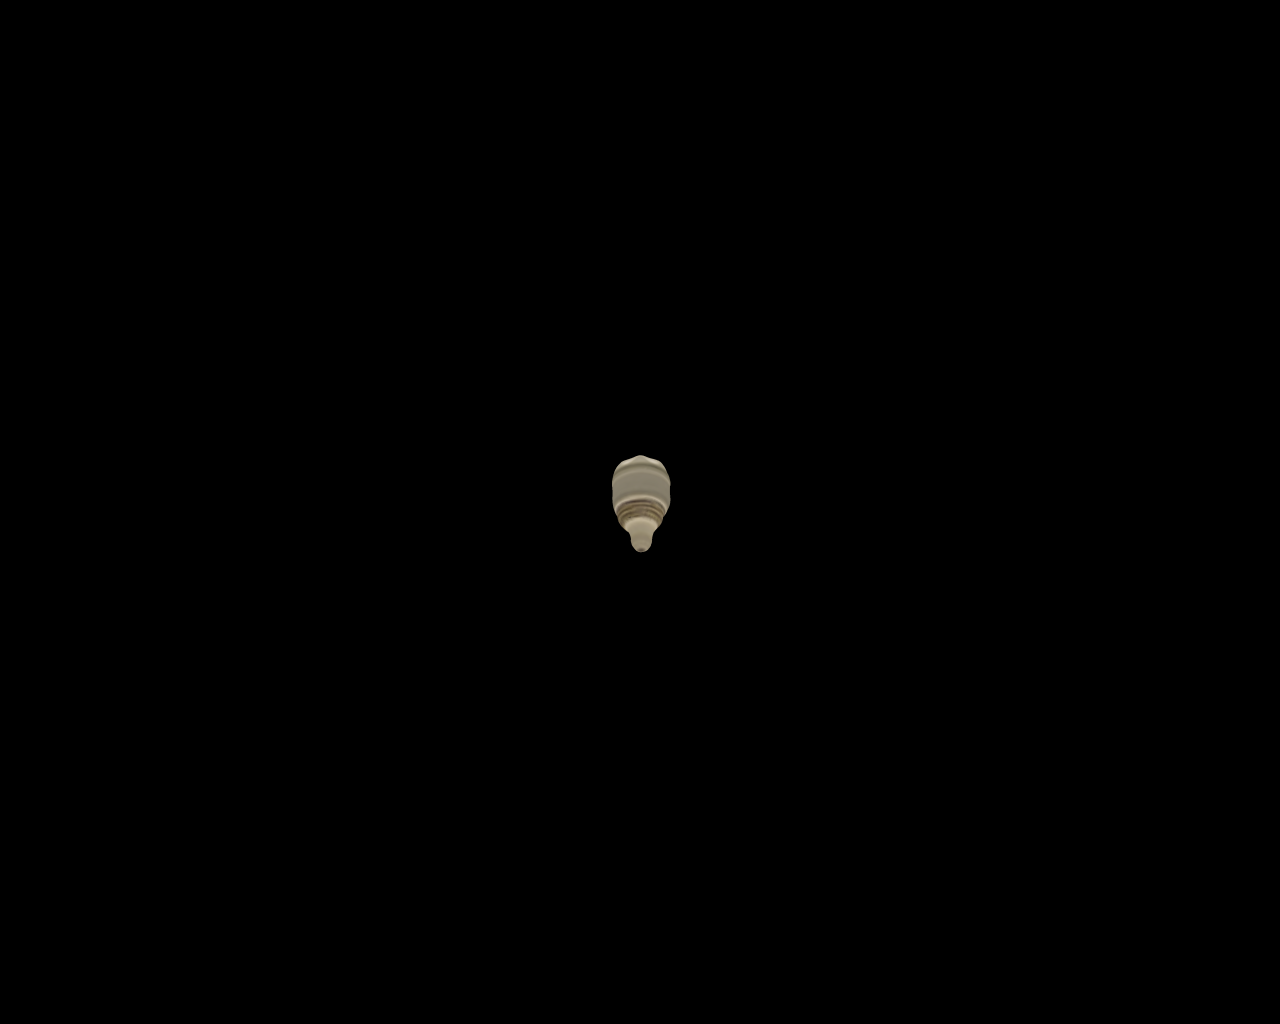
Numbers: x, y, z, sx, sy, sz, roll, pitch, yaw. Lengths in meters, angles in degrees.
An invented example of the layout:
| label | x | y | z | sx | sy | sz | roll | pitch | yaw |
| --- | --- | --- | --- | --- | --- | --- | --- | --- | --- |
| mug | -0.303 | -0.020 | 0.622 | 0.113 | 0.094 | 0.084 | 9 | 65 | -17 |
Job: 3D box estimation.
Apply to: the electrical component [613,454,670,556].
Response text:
| label | x | y | z | sx | sy | sz | roll | pitch | yaw |
| --- | --- | --- | --- | --- | --- | --- | --- | --- | --- |
| electrical component | 0.001 | -0.003 | 0.650 | 0.035 | 0.061 | 0.035 | 0 | -33 | 0 |
